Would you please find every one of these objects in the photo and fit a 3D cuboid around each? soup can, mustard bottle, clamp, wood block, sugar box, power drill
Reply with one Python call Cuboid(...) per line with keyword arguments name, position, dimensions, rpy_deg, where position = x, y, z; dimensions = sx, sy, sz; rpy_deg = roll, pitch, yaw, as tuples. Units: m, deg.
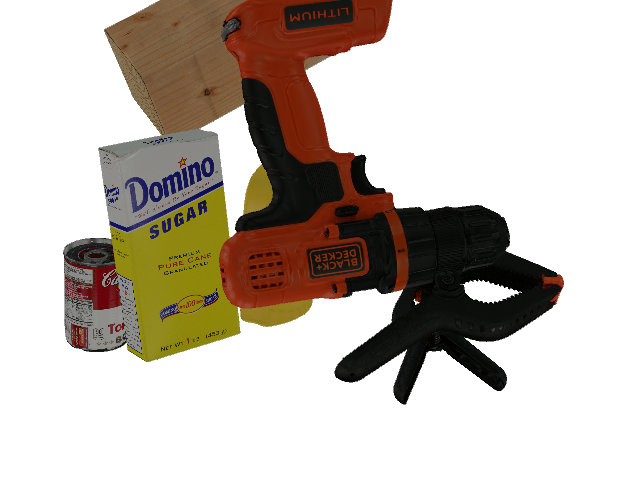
Cuboid(name="soup can", position=(-0.233, 0.057, 1.112), dimensions=(0.068, 0.102, 0.068), rpy_deg=(4, 22, -2))
Cuboid(name="mustard bottle", position=(-0.041, -0.016, 1.080), dimensions=(0.058, 0.192, 0.096), rpy_deg=(12, 19, 31))
Cuboid(name="clamp", position=(0.133, 0.107, 1.162), dimensions=(0.120, 0.171, 0.039), rpy_deg=(3, -44, -6))
Cuboid(name="wood block", position=(-0.083, -0.191, 1.003), dimensions=(0.206, 0.090, 0.091), rpy_deg=(-31, -37, -11))
Cuboid(name="sugar box", position=(-0.123, 0.003, 0.883), dimensions=(0.093, 0.176, 0.048), rpy_deg=(-16, 21, -31))
Cuboid(name="clamp", position=(0.099, 0.051, 0.891), dimensions=(0.210, 0.164, 0.036), rpy_deg=(4, -39, -3))
Cuboid(name="power drill", position=(0.020, -0.058, 0.656), dimensions=(0.184, 0.187, 0.057), rpy_deg=(-9, 1, -13))
